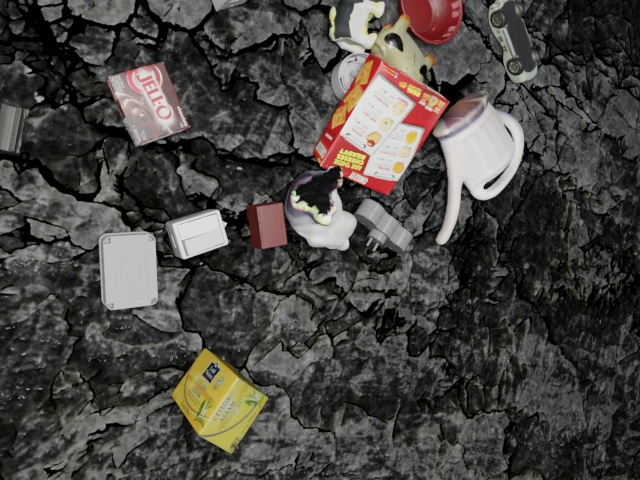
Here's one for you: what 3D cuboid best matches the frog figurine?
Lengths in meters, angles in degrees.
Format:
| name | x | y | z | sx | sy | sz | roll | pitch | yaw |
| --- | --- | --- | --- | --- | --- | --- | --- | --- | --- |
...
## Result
| name | x | y | z | sx | sy | sz | roll | pitch | yaw |
| --- | --- | --- | --- | --- | --- | --- | --- | --- | --- |
| frog figurine | 0.003 | -0.048 | 0.947 | 0.122 | 0.140 | 0.156 | -9 | -28 | 4 |

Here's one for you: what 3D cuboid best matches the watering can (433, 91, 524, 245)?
| name | x | y | z | sx | sy | sz | roll | pitch | yaw |
| --- | --- | --- | --- | --- | --- | --- | --- | --- | --- |
| watering can | 0.318 | -0.171 | 1.104 | 0.352 | 0.222 | 0.104 | -45 | 20 | -21 |
